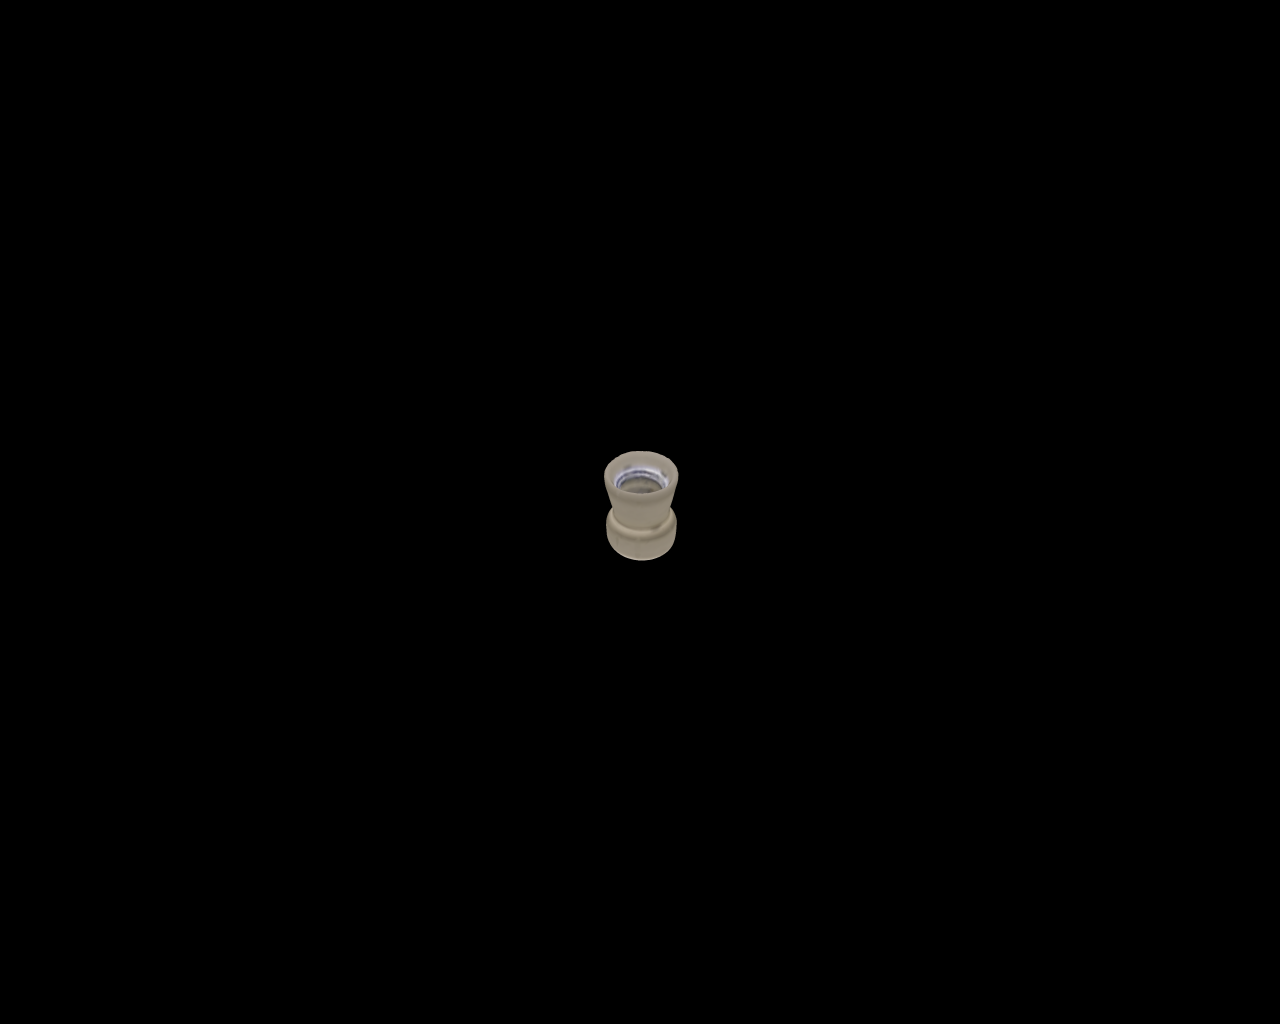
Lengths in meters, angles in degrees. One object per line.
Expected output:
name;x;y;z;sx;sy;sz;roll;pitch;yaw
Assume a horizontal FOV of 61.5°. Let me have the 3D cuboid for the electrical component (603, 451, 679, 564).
electrical component;0.001;-0.003;0.650;0.045;0.055;0.045;0;39;0
